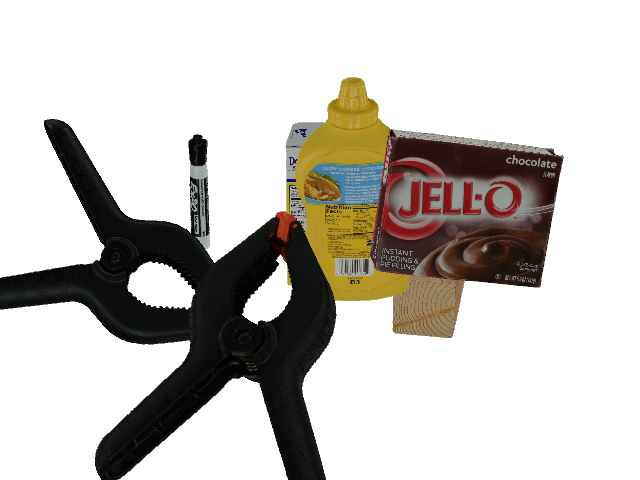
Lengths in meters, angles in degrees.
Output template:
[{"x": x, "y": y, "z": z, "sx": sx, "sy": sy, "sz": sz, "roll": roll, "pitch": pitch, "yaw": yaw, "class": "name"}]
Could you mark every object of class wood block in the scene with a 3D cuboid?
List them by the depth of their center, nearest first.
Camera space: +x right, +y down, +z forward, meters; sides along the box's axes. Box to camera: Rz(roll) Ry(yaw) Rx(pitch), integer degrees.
[{"x": 0.170, "y": 0.061, "z": 1.627, "sx": 0.091, "sy": 0.090, "sz": 0.206, "roll": 4, "pitch": 23, "yaw": 11, "class": "wood block"}]

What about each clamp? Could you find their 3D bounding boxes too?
[{"x": -0.029, "y": 0.066, "z": 0.557, "sx": 0.120, "sy": 0.171, "sz": 0.039, "roll": 20, "pitch": -25, "yaw": 12, "class": "clamp"}, {"x": -0.152, "y": 0.007, "z": 0.788, "sx": 0.210, "sy": 0.164, "sz": 0.036, "roll": 19, "pitch": -19, "yaw": -1, "class": "clamp"}]

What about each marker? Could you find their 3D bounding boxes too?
[{"x": -0.120, "y": -0.047, "z": 1.057, "sx": 0.020, "sy": 0.121, "sz": 0.020, "roll": 1, "pitch": 28, "yaw": -1, "class": "marker"}]

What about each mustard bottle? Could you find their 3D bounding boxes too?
[{"x": 0.028, "y": -0.043, "z": 0.888, "sx": 0.096, "sy": 0.192, "sz": 0.058, "roll": 0, "pitch": 30, "yaw": 3, "class": "mustard bottle"}]

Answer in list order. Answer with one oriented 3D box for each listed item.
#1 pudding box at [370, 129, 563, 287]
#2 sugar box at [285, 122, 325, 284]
[{"x": 0.094, "y": -0.022, "z": 0.700, "sx": 0.113, "sy": 0.090, "sz": 0.039, "roll": 5, "pitch": 17, "yaw": -4, "class": "pudding box"}, {"x": -0.017, "y": -0.044, "z": 1.269, "sx": 0.048, "sy": 0.176, "sz": 0.093, "roll": 0, "pitch": 23, "yaw": 5, "class": "sugar box"}]
